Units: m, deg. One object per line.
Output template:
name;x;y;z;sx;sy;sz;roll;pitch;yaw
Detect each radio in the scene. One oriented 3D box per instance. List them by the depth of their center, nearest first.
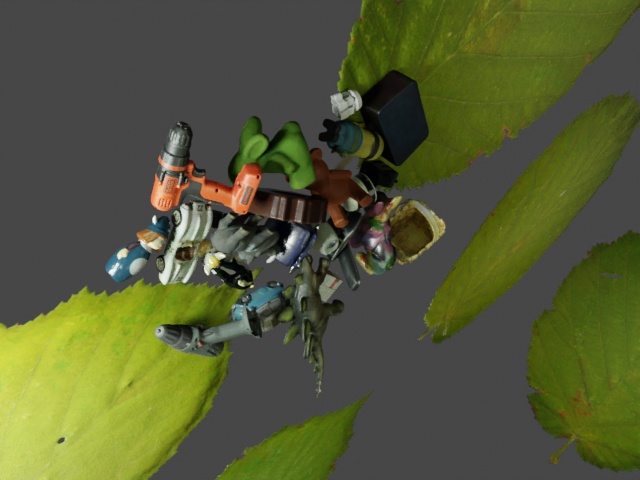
radio;0.188;-0.296;1.324;0.131;0.073;0.229;-45;149;-5

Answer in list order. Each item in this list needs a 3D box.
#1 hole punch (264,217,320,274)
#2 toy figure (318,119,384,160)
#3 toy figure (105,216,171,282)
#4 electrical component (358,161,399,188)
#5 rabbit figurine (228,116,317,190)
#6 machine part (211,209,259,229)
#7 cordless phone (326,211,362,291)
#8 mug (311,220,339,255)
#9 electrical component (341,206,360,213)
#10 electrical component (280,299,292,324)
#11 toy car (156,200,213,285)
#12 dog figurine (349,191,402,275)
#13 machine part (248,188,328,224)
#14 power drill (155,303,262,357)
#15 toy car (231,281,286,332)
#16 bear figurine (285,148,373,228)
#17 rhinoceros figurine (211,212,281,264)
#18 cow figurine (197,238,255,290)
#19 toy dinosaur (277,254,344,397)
hole punch;-0.080;-0.006;1.289;0.092;0.116;0.142;18;110;-46
toy figure;0.076;-0.229;1.248;0.180;0.089;0.082;6;127;-54
toy figure;-0.349;0.016;1.057;0.154;0.058;0.064;-44;-174;-8
electrical component;0.168;-0.173;1.425;0.119;0.075;0.047;-5;129;-41
rabbit figurine;-0.108;-0.162;1.093;0.170;0.121;0.158;-23;138;-10
machine part;-0.187;-0.041;1.195;0.139;0.039;0.084;8;124;-53
cordless phone;0.076;0.029;1.405;0.089;0.184;0.146;-3;146;-27
mug;-0.003;-0.004;1.378;0.081;0.107;0.109;-30;141;-23
electrical component;0.077;-0.076;1.470;0.063;0.021;0.094;16;113;-53
electrical component;-0.086;0.203;1.562;0.102;0.045;0.078;-27;114;-32
toy car;-0.282;0.006;1.118;0.073;0.056;0.201;-2;127;-47
dog figurine;0.167;-0.029;1.491;0.108;0.192;0.219;-16;152;-29
machine part;-0.071;-0.077;1.165;0.179;0.180;0.056;-1;104;-48
power drill;-0.256;0.223;1.300;0.207;0.086;0.231;-24;152;5
toy car;-0.147;0.188;1.421;0.162;0.103;0.109;-28;143;-25
bear figurine;0.020;-0.125;1.261;0.120;0.132;0.195;-41;155;11
rhinoceros figurine;-0.152;0.003;1.180;0.190;0.073;0.112;10;118;-55
cow figurine;-0.217;0.061;1.212;0.068;0.098;0.167;-46;143;6
toy dinosaur;-0.027;0.207;1.448;0.198;0.105;0.470;-46;129;-46
